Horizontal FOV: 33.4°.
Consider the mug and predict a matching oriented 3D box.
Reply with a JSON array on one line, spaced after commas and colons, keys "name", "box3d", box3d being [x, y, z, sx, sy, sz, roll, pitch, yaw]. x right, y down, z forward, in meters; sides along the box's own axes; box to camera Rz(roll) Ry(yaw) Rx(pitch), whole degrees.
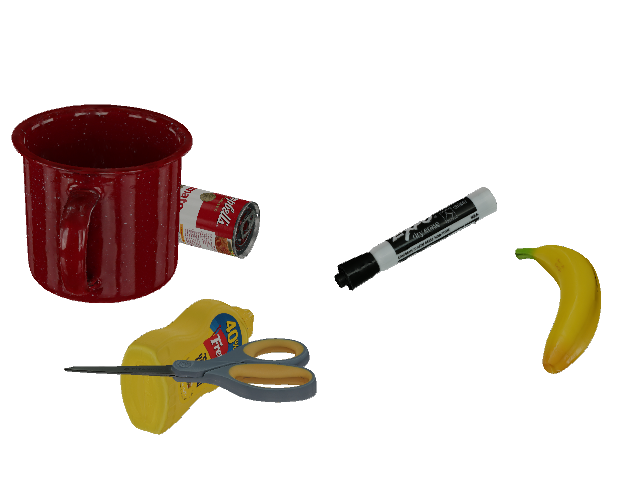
[{"name": "mug", "box3d": [-0.117, -0.014, 0.565, 0.093, 0.081, 0.117, 4, 27, -3]}]

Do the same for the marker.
[{"name": "marker", "box3d": [0.063, -0.001, 0.712, 0.121, 0.020, 0.020, -28, 6, -12]}]

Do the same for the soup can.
[{"name": "soup can", "box3d": [-0.130, -0.024, 1.251, 0.102, 0.068, 0.068, 14, 5, 18]}]

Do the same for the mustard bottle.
[{"name": "mustard bottle", "box3d": [-0.124, 0.113, 1.089, 0.058, 0.096, 0.191, 9, 23, 26]}]

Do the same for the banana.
[{"name": "banana", "box3d": [0.232, 0.056, 1.009, 0.070, 0.037, 0.197, -28, 25, 17]}]

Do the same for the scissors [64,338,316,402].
[{"name": "scissors", "box3d": [-0.096, 0.098, 0.870, 0.202, 0.016, 0.096, 7, 22, 15]}]
